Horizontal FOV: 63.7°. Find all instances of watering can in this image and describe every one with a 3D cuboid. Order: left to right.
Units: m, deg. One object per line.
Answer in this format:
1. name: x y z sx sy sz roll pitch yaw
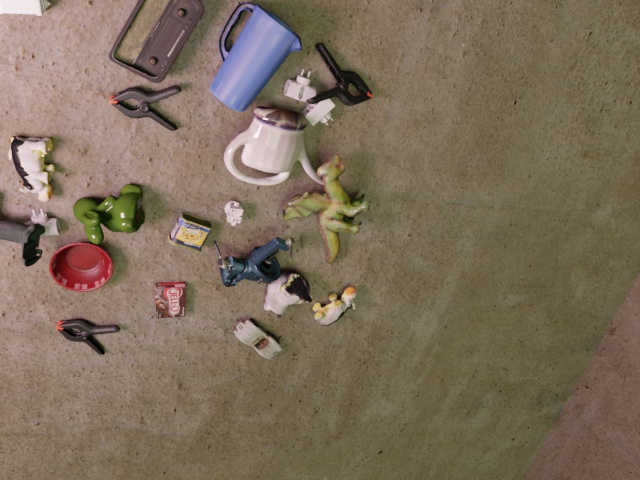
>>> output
1. watering can: -0.095 -0.250 1.429 0.348 0.106 0.220 2 122 -34

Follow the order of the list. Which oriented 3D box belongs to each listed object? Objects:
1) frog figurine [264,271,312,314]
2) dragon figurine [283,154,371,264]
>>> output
1. frog figurine: -0.111 0.175 1.681 0.137 0.125 0.157 8 153 -33
2. dragon figurine: 0.005 -0.078 1.558 0.242 0.125 0.401 13 128 -16
